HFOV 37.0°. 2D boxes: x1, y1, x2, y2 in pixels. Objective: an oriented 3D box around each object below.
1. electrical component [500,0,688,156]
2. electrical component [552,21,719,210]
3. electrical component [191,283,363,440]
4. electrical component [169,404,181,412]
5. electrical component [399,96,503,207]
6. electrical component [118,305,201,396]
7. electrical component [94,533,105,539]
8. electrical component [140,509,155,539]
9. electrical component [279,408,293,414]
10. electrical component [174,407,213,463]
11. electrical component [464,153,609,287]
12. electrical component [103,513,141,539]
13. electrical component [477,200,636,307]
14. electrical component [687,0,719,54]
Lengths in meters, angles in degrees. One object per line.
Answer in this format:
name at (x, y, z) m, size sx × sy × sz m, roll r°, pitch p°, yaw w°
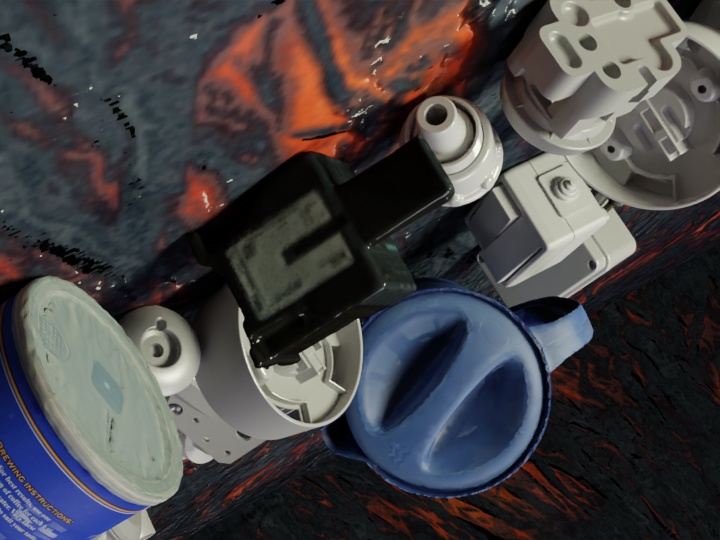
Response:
electrical component at (0.097, -0.087, 0.473) m, size 0.078 × 0.058 × 0.057 m, roll -23°, pitch 165°, yaw -31°
electrical component at (0.155, -0.081, 0.554) m, size 0.064 × 0.099 × 0.099 m, roll -27°, pitch 171°, yaw -49°
electrical component at (-0.042, 0.041, 0.587) m, size 0.064 × 0.099 × 0.099 m, roll -31°, pitch 171°, yaw 39°
electrical component at (-0.158, 0.106, 0.718) m, size 0.078 × 0.040 × 0.040 m, roll -26°, pitch 168°, yaw -22°
electrical component at (0.038, -0.058, 0.483) m, size 0.048 × 0.048 × 0.062 m, roll -31°, pitch 162°, yaw 3°
electrical component at (-0.115, 0.049, 0.565) m, size 0.048 × 0.048 × 0.062 m, roll -22°, pitch 173°, yaw -36°
electrical component at (-0.224, 0.151, 0.711) m, size 0.074 × 0.052 × 0.138 m, roll 10°, pitch 166°, yaw 14°
electrical component at (-0.188, 0.181, 0.878) m, size 0.079 × 0.077 × 0.043 m, roll -29°, pitch 169°, yaw -7°
electrical component at (-0.061, 0.070, 0.750) m, size 0.108 × 0.060 × 0.108 m, roll -29°, pitch 169°, yaw -6°
electrical component at (-0.123, 0.115, 0.776) m, size 0.077 × 0.043 × 0.079 m, roll -21°, pitch -153°, yaw -40°
electrical component at (0.118, -0.036, 0.737) m, size 0.061 × 0.061 × 0.096 m, roll -26°, pitch 168°, yaw -22°
electrical component at (-0.203, 0.176, 0.815) m, size 0.051 × 0.080 × 0.080 m, roll -24°, pitch 169°, yaw 0°
electrical component at (0.163, -0.015, 0.907) m, size 0.057 × 0.078 × 0.113 m, roll -24°, pitch 168°, yaw -43°
electrical component at (0.217, -0.138, 0.558) m, size 0.062 × 0.061 × 0.096 m, roll -29°, pitch 161°, yaw -7°
